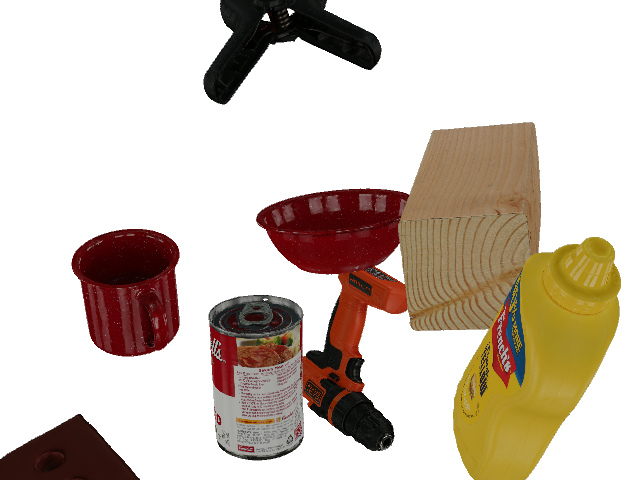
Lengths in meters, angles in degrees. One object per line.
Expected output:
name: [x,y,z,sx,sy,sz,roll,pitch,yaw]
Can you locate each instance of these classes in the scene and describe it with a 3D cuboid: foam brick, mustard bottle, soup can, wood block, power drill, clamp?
foam brick: [-0.110,0.131,0.495,0.052,0.051,0.078,-28,42,-29]
mustard bottle: [0.131,0.064,0.636,0.058,0.096,0.192,12,-40,-3]
soup can: [-0.045,0.099,0.778,0.068,0.102,0.068,-1,21,0]
wood block: [0.124,-0.017,0.837,0.091,0.090,0.206,-3,23,14]
power drill: [0.046,0.131,1.251,0.057,0.188,0.185,12,13,-42]
clamp: [-0.020,-0.159,0.762,0.120,0.039,0.171,-3,44,1]

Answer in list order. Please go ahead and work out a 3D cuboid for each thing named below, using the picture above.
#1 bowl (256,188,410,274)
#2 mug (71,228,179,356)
bowl: [0.019,-0.006,1.063,0.162,0.055,0.162,-6,16,2]
mug: [-0.161,0.053,0.935,0.093,0.081,0.117,-20,37,-27]
